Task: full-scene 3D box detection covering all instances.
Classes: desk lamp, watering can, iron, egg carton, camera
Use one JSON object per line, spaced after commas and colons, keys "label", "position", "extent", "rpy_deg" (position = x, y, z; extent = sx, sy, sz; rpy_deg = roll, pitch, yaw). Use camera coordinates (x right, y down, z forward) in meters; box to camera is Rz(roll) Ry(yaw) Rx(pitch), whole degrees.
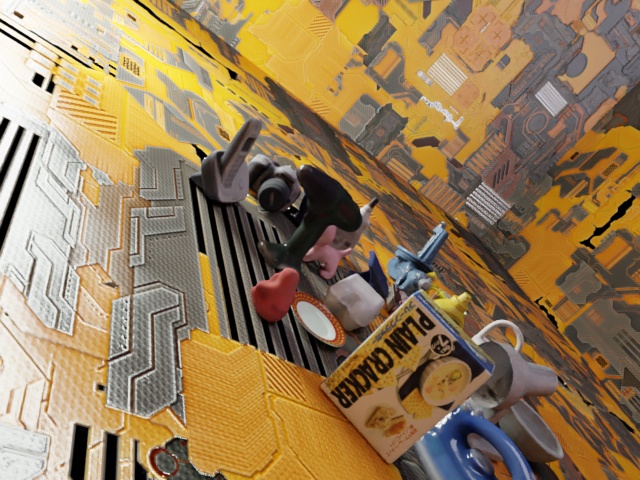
{"label": "desk lamp", "position": [0.341, 0.304, 1.100], "extent": [0.204, 0.213, 0.117], "rpy_deg": [30, 21, -35]}
{"label": "watering can", "position": [0.380, 0.268, 1.308], "extent": [0.101, 0.194, 0.173], "rpy_deg": [40, 17, -7]}
{"label": "iron", "position": [0.252, 0.350, 0.915], "extent": [0.119, 0.141, 0.257], "rpy_deg": [22, 27, -49]}
{"label": "egg carton", "position": [0.071, 0.128, 1.174], "extent": [0.107, 0.069, 0.151], "rpy_deg": [45, 17, 9]}
{"label": "camera", "position": [-0.112, -0.131, 1.342], "extent": [0.143, 0.100, 0.137], "rpy_deg": [39, 17, -11]}

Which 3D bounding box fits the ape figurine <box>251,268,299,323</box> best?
{"label": "ape figurine", "position": [-0.067, 0.083, 0.938], "extent": [0.078, 0.092, 0.076], "rpy_deg": [33, 19, -28]}

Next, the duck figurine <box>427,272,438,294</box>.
{"label": "duck figurine", "position": [0.298, 0.119, 1.669], "extent": [0.104, 0.086, 0.078], "rpy_deg": [50, 19, 25]}

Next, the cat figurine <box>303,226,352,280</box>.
{"label": "cat figurine", "position": [0.012, 0.004, 1.258], "extent": [0.128, 0.117, 0.067], "rpy_deg": [39, 17, -11]}

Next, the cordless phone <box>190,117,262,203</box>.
{"label": "cordless phone", "position": [-0.161, -0.166, 1.172], "extent": [0.094, 0.185, 0.148], "rpy_deg": [44, 17, 6]}

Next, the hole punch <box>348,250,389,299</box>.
{"label": "hole punch", "position": [0.128, 0.090, 1.354], "extent": [0.101, 0.091, 0.108], "rpy_deg": [40, 17, -8]}

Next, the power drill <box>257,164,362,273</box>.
{"label": "power drill", "position": [-0.022, -0.035, 1.124], "extent": [0.231, 0.208, 0.075], "rpy_deg": [19, 28, -52]}

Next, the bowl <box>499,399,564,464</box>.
{"label": "bowl", "position": [0.454, 0.433, 1.277], "extent": [0.168, 0.074, 0.167], "rpy_deg": [38, 18, -14]}

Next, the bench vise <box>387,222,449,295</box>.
{"label": "bench vise", "position": [0.285, 0.062, 1.550], "extent": [0.122, 0.219, 0.207], "rpy_deg": [29, 21, -37]}

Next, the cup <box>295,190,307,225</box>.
{"label": "cup", "position": [-0.025, -0.082, 1.424], "extent": [0.092, 0.095, 0.117], "rpy_deg": [17, 30, -55]}

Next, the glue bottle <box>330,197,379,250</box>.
{"label": "glue bottle", "position": [0.089, -0.041, 1.442], "extent": [0.078, 0.173, 0.037], "rpy_deg": [41, 17, -3]}
